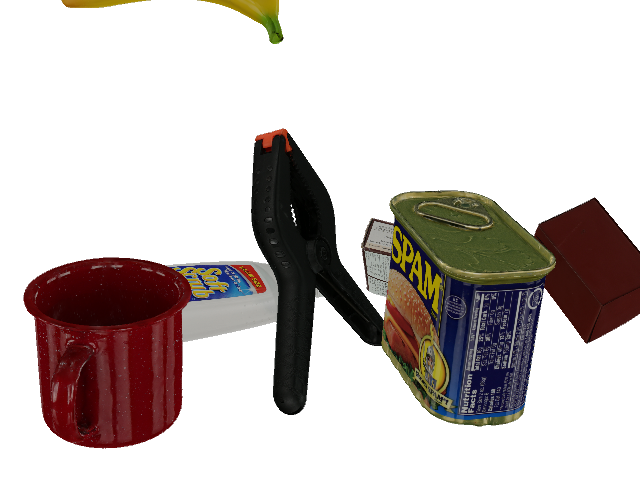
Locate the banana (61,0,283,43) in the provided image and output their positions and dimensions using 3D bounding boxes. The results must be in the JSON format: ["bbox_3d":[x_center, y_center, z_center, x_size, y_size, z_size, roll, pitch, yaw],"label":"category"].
[{"bbox_3d":[-0.114,-0.206,0.870,0.198,0.069,0.037,11,-41,16],"label":"banana"}]

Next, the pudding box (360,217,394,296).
[{"bbox_3d":[0.098,0.027,1.026,0.113,0.039,0.090,13,-29,14],"label":"pudding box"}]

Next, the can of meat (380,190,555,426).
[{"bbox_3d":[0.069,0.032,0.532,0.057,0.084,0.102,-3,24,-15],"label":"can of meat"}]

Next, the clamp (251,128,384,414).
[{"bbox_3d":[-0.006,0.016,0.844,0.036,0.210,0.164,-11,2,31],"label":"clamp"}]

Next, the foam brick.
[{"bbox_3d":[0.190,0.020,0.749,0.051,0.078,0.053,-23,-30,-15],"label":"foam brick"}]

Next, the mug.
[{"bbox_3d":[-0.122,0.070,0.604,0.093,0.081,0.117,5,23,6],"label":"mug"}]

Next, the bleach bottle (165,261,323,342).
[{"bbox_3d":[-0.113,0.059,1.167,0.250,0.068,0.102,-9,36,-9],"label":"bleach bottle"}]
